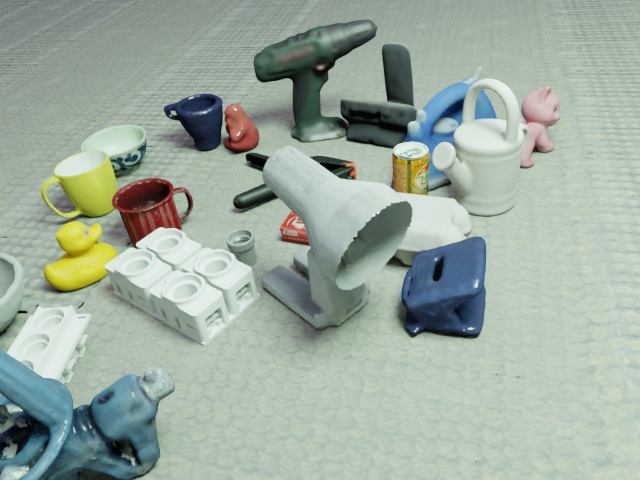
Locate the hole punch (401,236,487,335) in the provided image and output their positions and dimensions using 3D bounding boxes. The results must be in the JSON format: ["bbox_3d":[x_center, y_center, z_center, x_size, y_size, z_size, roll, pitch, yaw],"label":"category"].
[{"bbox_3d":[0.151,0.052,0.695,0.101,0.091,0.109,4,39,15],"label":"hole punch"}]

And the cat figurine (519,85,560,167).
[{"bbox_3d":[0.361,-0.203,0.969,0.067,0.118,0.128,27,49,36],"label":"cat figurine"}]

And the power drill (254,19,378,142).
[{"bbox_3d":[-0.002,-0.297,1.075,0.229,0.209,0.075,-8,37,0],"label":"power drill"}]

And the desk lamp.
[{"bbox_3d":[0.006,0.002,0.682,0.118,0.214,0.202,-33,44,-30],"label":"desk lamp"}]

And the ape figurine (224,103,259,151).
[{"bbox_3d":[-0.158,-0.217,1.093,0.076,0.092,0.078,-2,38,7],"label":"ape figurine"}]

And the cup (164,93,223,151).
[{"bbox_3d":[-0.239,-0.224,1.113,0.117,0.095,0.091,0,38,10],"label":"cup"}]

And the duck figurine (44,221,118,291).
[{"bbox_3d":[-0.353,0.016,0.828,0.105,0.086,0.077,-34,45,-31],"label":"duck figurine"}]

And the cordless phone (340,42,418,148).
[{"bbox_3d":[0.108,-0.274,1.047,0.147,0.185,0.094,11,41,22],"label":"cordless phone"}]

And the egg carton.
[{"bbox_3d":[0.134,-0.014,0.801,0.150,0.069,0.107,7,40,18],"label":"egg carton"}]

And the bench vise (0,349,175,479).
[{"bbox_3d":[-0.253,0.150,0.529,0.208,0.220,0.121,-34,45,-30],"label":"bench vise"}]

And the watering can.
[{"bbox_3d":[0.242,-0.137,0.840,0.100,0.194,0.173,19,45,30],"label":"watering can"}]

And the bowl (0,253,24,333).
[{"bbox_3d":[-0.466,0.093,0.756,0.167,0.075,0.167,-4,38,4],"label":"bowl"}]

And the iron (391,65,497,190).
[{"bbox_3d":[0.200,-0.184,0.951,0.118,0.142,0.259,27,49,36],"label":"iron"}]
